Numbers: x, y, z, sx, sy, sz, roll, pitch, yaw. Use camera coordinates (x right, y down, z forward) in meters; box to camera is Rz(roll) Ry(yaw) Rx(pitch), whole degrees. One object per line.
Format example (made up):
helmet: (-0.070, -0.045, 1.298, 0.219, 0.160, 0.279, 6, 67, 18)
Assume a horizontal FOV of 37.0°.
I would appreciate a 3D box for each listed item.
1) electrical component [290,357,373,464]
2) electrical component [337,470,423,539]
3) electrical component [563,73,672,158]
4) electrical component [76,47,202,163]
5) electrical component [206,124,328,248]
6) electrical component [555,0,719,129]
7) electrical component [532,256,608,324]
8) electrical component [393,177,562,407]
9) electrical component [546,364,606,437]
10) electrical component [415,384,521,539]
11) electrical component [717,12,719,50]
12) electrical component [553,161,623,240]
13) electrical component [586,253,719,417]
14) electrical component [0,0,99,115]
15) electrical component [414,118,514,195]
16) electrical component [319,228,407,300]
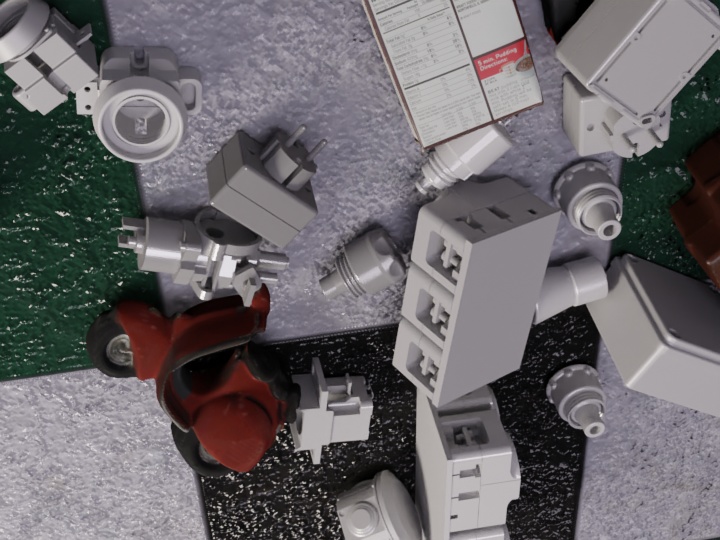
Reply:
electrical component: (-0.023, 0.114, 0.878, 0.064, 0.042, 0.081, -2, 127, -13)
electrical component: (0.019, 0.221, 0.945, 0.051, 0.080, 0.080, -25, 128, 13)
electrical component: (0.182, -0.102, 0.737, 0.066, 0.076, 0.047, -11, 128, -4)
electrical component: (-0.139, -0.104, 0.678, 0.078, 0.057, 0.058, -1, 127, -12)
electrical component: (-0.055, -0.067, 0.730, 0.066, 0.047, 0.077, 33, 115, -32)
electrical component: (0.179, -0.150, 0.674, 0.062, 0.061, 0.096, 26, 114, -33)
electrical component: (0.161, 0.013, 0.843, 0.065, 0.044, 0.044, -16, 128, -6)
electrical component: (0.081, 0.014, 0.798, 0.089, 0.062, 0.150, -20, 134, -33)
electrical component: (0.189, 0.114, 0.912, 0.048, 0.062, 0.048, -6, 127, -8)
electrical component: (0.088, 0.183, 0.914, 0.060, 0.105, 0.186, -7, 128, -7)
electrical component: (0.229, -0.165, 0.727, 0.061, 0.035, 0.035, 21, 119, -28)
electrical component: (0.172, -0.046, 0.787, 0.048, 0.062, 0.048, -6, 128, -8)
electrical component: (0.247, 0.052, 0.849, 0.109, 0.108, 0.056, 19, 123, -24)
electrical component: (-0.195, -0.133, 0.651, 0.066, 0.048, 0.055, -33, 134, 12)
electrical component: (0.071, -0.082, 0.751, 0.078, 0.040, 0.040, -41, 124, 18)
electrical component: (0.000, 0.000, 0.796, 0.062, 0.043, 0.043, -29, 127, 11)
